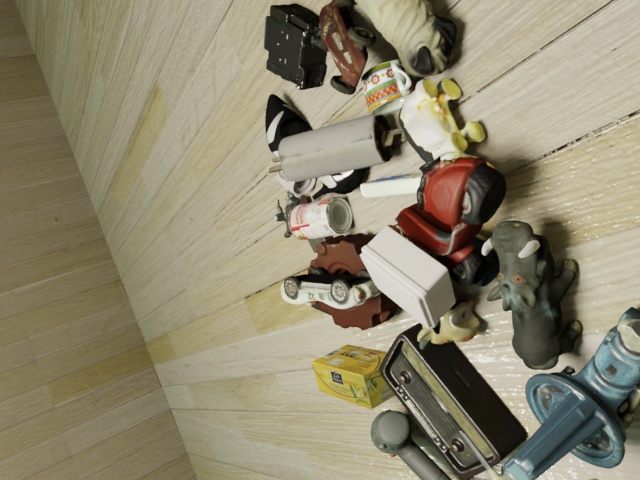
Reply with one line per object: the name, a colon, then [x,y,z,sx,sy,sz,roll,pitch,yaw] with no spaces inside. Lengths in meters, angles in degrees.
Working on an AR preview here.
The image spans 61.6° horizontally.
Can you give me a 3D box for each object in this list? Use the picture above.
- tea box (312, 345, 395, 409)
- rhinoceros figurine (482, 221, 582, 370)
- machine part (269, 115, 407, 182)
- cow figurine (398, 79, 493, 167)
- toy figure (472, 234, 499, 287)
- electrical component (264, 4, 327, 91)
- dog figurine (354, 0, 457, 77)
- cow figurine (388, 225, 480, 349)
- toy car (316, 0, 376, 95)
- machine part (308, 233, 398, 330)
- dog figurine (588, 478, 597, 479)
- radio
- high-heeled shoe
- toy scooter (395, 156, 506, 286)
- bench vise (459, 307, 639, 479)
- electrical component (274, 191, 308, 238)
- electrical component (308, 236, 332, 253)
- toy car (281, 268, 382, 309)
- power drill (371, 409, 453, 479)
tea box: [0.073,0.255,1.021,0.170,0.098,0.068,-2,105,58]
rhinoceros figurine: [0.250,0.063,0.647,0.073,0.112,0.190,11,124,55]
machine part: [0.024,-0.142,0.840,0.243,0.079,0.079,-10,100,29]
cow figurine: [0.164,-0.121,0.711,0.098,0.068,0.167,-39,74,55]
toy figure: [0.182,0.003,0.758,0.155,0.064,0.057,44,152,33]
electrical component: [-0.046,-0.334,0.919,0.134,0.058,0.114,41,135,37]
dog figurine: [0.093,-0.306,0.707,0.172,0.121,0.190,-102,-13,-66]
cow figurine: [0.159,0.077,0.812,0.195,0.085,0.127,47,135,28]
toy car: [0.029,-0.288,0.774,0.202,0.053,0.089,-100,29,-45]
machine part: [0.056,0.074,0.940,0.180,0.056,0.179,20,119,41]
dog figurine: [0.383,0.331,0.600,0.219,0.108,0.191,21,125,53]
radio: [0.199,0.252,0.854,0.230,0.073,0.131,53,144,25]
high-heeled shoe: [-0.014,-0.182,0.940,0.145,0.086,0.248,-38,76,48]
toy scooter: [0.152,-0.035,0.674,0.135,0.075,0.183,34,143,36]
bench vise: [0.277,0.184,0.571,0.129,0.241,0.223,49,158,23]
electrical component: [-0.059,-0.054,1.084,0.102,0.045,0.078,148,126,-61]
electrical component: [-0.002,-0.003,1.062,0.094,0.021,0.063,62,147,13]
toy car: [0.016,0.081,0.888,0.202,0.073,0.056,-1,101,46]
power drill: [0.172,0.388,0.945,0.207,0.086,0.231,48,166,31]
